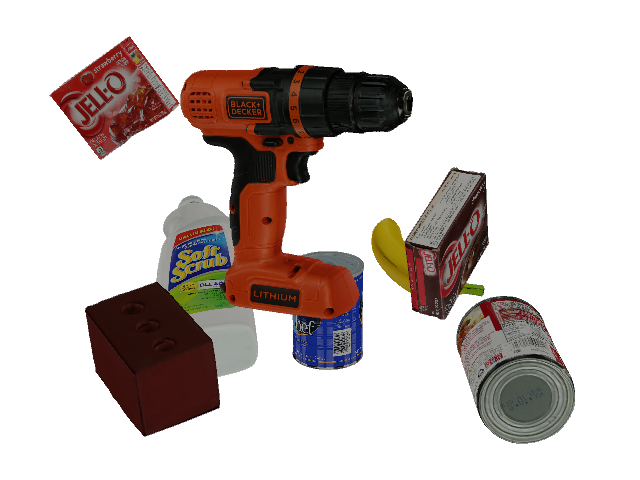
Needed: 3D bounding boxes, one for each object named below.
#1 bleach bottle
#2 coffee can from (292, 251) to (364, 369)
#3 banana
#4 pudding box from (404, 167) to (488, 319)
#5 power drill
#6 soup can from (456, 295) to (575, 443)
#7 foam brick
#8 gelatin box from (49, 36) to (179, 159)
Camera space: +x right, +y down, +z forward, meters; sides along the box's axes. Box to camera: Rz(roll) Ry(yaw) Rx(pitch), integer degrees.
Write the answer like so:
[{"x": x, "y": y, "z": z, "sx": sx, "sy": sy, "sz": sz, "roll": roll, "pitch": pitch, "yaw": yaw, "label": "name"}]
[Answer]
[{"x": -0.129, "y": 0.035, "z": 1.099, "sx": 0.102, "sy": 0.068, "sz": 0.251, "roll": -9, "pitch": 37, "yaw": -8, "label": "bleach bottle"}, {"x": 0.010, "y": 0.098, "z": 1.513, "sx": 0.103, "sy": 0.140, "sz": 0.103, "roll": -1, "pitch": 20, "yaw": 0, "label": "coffee can"}, {"x": 0.099, "y": 0.024, "z": 1.193, "sx": 0.069, "sy": 0.037, "sz": 0.198, "roll": 3, "pitch": 24, "yaw": -31, "label": "banana"}, {"x": 0.118, "y": 0.002, "z": 0.983, "sx": 0.039, "sy": 0.090, "sz": 0.113, "roll": 14, "pitch": 48, "yaw": 23, "label": "pudding box"}, {"x": -0.014, "y": -0.038, "z": 0.802, "sx": 0.185, "sy": 0.188, "sz": 0.057, "roll": 6, "pitch": 19, "yaw": 29, "label": "power drill"}, {"x": 0.137, "y": 0.089, "z": 0.756, "sx": 0.068, "sy": 0.068, "sz": 0.102, "roll": 0, "pitch": 20, "yaw": -1, "label": "soup can"}, {"x": -0.104, "y": 0.072, "z": 0.656, "sx": 0.052, "sy": 0.051, "sz": 0.078, "roll": -20, "pitch": 37, "yaw": -28, "label": "foam brick"}, {"x": -0.181, "y": -0.124, "z": 0.938, "sx": 0.089, "sy": 0.073, "sz": 0.030, "roll": -29, "pitch": 17, "yaw": 24, "label": "gelatin box"}]
